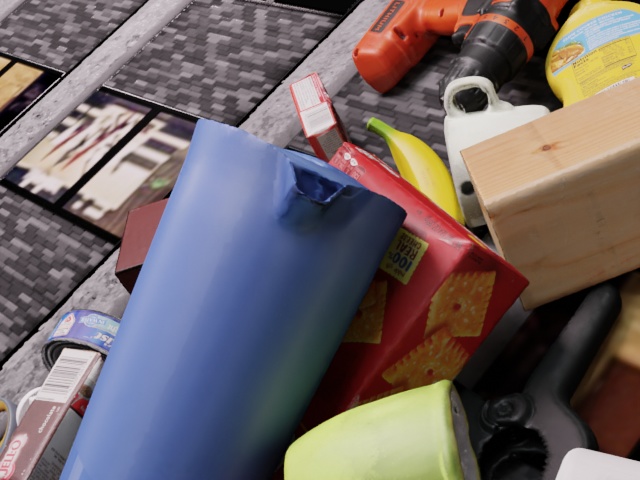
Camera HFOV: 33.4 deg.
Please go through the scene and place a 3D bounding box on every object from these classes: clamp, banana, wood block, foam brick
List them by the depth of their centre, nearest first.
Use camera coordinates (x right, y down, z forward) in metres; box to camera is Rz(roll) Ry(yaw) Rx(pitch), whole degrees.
[{"bbox_3d":[0.125,0.107,0.647,0.165,0.036,0.210,-23,33,11],"label":"clamp"},{"bbox_3d":[0.209,-0.046,0.699,0.206,0.090,0.091,-22,27,8],"label":"wood block"},{"bbox_3d":[0.075,-0.011,0.792,0.069,0.037,0.198,1,50,-8],"label":"banana"},{"bbox_3d":[-0.136,0.010,0.912,0.051,0.053,0.078,-16,41,18],"label":"foam brick"}]

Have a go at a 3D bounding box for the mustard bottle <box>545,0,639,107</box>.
[{"bbox_3d":[0.224,-0.132,0.823,0.096,0.058,0.191,-26,39,22],"label":"mustard bottle"}]

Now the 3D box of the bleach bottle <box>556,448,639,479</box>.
[{"bbox_3d":[0.226,0.176,0.487,0.251,0.068,0.102,12,74,29],"label":"bleach bottle"}]

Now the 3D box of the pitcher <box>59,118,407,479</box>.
[{"bbox_3d":[-0.057,0.062,0.627,0.145,0.149,0.243,23,88,34],"label":"pitcher"}]

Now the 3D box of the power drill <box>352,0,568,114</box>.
[{"bbox_3d":[0.113,-0.169,0.904,0.188,0.057,0.184,6,51,53],"label":"power drill"}]

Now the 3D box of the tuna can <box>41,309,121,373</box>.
[{"bbox_3d":[-0.169,0.092,0.823,0.086,0.086,0.033,-2,45,31],"label":"tuna can"}]

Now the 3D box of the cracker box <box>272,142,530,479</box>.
[{"bbox_3d":[0.009,0.060,0.700,0.214,0.072,0.164,-53,38,7],"label":"cracker box"}]

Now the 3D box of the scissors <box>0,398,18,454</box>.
[{"bbox_3d":[-0.239,0.192,0.807,0.096,0.016,0.202,-55,43,-2],"label":"scissors"}]

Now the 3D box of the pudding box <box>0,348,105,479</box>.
[{"bbox_3d":[-0.173,0.148,0.763,0.039,0.090,0.113,2,49,32],"label":"pudding box"}]

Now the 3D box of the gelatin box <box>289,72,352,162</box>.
[{"bbox_3d":[0.008,-0.090,0.909,0.030,0.073,0.089,-25,39,6],"label":"gelatin box"}]
